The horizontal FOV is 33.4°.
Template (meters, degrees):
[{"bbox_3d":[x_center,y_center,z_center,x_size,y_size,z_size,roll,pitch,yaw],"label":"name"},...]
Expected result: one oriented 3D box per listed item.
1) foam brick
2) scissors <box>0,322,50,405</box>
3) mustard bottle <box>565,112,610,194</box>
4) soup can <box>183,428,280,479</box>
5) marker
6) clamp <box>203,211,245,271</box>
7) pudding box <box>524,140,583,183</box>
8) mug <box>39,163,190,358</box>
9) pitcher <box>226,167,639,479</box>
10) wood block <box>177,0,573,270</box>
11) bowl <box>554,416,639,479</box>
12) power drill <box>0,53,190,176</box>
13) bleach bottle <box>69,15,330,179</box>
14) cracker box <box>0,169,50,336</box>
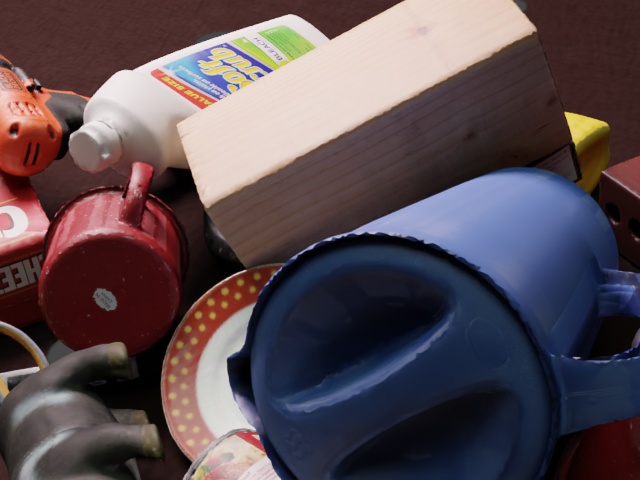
[{"bbox_3d":[0.219,-0.014,0.672,0.051,0.053,0.078,-21,37,-17],"label":"foam brick"},{"bbox_3d":[-0.244,0.048,0.634,0.202,0.016,0.096,38,72,11],"label":"scissors"},{"bbox_3d":[0.103,-0.071,0.771,0.192,0.058,0.096,21,50,35],"label":"mustard bottle"},{"bbox_3d":[-0.009,0.138,0.494,0.102,0.068,0.068,21,44,34],"label":"soup can"},{"bbox_3d":[-0.141,0.081,0.644,0.121,0.020,0.020,-10,35,-2],"label":"marker"},{"bbox_3d":[-0.005,0.001,0.712,0.164,0.036,0.210,-22,41,-21],"label":"clamp"},{"bbox_3d":[0.095,-0.047,0.683,0.113,0.039,0.090,-31,45,-2],"label":"pudding box"},{"bbox_3d":[-0.120,0.011,0.640,0.093,0.117,0.081,18,13,-13],"label":"mug"},{"bbox_3d":[0.083,0.036,0.515,0.149,0.145,0.242,41,26,10],"label":"pitcher"},{"bbox_3d":[0.031,-0.065,0.638,0.206,0.090,0.091,-28,44,4],"label":"wood block"},{"bbox_3d":[0.193,0.109,0.504,0.162,0.055,0.162,-6,36,4],"label":"bowl"},{"bbox_3d":[-0.186,-0.104,0.813,0.187,0.057,0.185,-2,34,-36],"label":"power drill"},{"bbox_3d":[-0.073,-0.092,0.761,0.102,0.068,0.250,45,39,11],"label":"bleach bottle"},{"bbox_3d":[-0.282,-0.006,0.750,0.164,0.072,0.214,-21,38,-17],"label":"cracker box"}]
